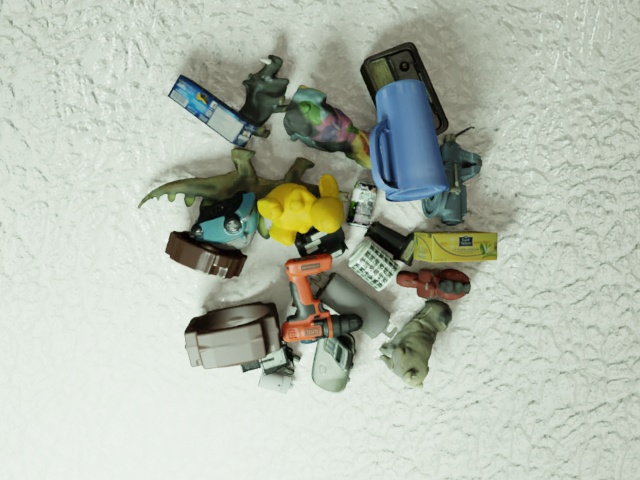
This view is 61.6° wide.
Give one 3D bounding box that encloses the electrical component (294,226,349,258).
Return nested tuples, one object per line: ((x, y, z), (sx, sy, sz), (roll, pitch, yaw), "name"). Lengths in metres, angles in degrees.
((-0.003, -0.004, 1.221), (0.115, 0.134, 0.058), (-27, 53, -5), "electrical component")

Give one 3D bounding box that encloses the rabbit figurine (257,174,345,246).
((-0.015, -0.057, 1.107), (0.162, 0.173, 0.121), (-38, 125, -34), "rabbit figurine")

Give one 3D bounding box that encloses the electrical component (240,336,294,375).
((-0.124, 0.272, 1.243), (0.119, 0.048, 0.074), (-19, 102, -2), "electrical component")

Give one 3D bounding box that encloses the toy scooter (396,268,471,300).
((0.275, 0.103, 1.248), (0.184, 0.135, 0.075), (5, 92, -6), "toy scooter")

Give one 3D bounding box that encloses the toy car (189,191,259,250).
((-0.190, -0.028, 1.139), (0.162, 0.109, 0.102), (-19, 124, 20), "toy car")

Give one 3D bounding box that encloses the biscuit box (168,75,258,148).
((-0.237, -0.283, 1.180), (0.203, 0.063, 0.059), (38, 102, 15), "biscuit box")

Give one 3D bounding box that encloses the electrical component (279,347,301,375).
((-0.096, 0.282, 1.285), (0.094, 0.021, 0.063), (27, 92, -6), "electrical component")

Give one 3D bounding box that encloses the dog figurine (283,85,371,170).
((0.043, -0.240, 1.190), (0.219, 0.191, 0.108), (25, 85, 9), "dog figurine")

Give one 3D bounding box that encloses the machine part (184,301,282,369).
((-0.187, 0.207, 1.182), (0.201, 0.201, 0.087), (-12, 97, -4), "machine part")

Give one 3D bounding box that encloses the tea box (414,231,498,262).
((0.314, 0.014, 1.249), (0.170, 0.098, 0.068), (0, 94, -15), "tea box")

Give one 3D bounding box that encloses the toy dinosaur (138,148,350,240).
((-0.168, -0.107, 1.215), (0.472, 0.105, 0.198), (7, 97, -1), "toy dinosaur")

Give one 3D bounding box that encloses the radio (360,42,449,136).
((0.196, -0.326, 1.243), (0.131, 0.073, 0.229), (-25, 96, -2), "radio")

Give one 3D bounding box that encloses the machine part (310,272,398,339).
((0.078, 0.154, 1.263), (0.243, 0.079, 0.079), (37, 90, -7), "machine part")

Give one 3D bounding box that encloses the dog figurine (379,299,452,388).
((0.240, 0.230, 1.240), (0.121, 0.172, 0.190), (36, 98, -17), "dog figurine")

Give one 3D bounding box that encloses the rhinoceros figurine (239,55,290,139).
((-0.130, -0.323, 1.220), (0.112, 0.073, 0.190), (28, 95, 7), "rhinoceros figurine")

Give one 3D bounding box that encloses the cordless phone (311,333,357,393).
((0.043, 0.285, 1.216), (0.089, 0.184, 0.146), (12, 93, -10), "cordless phone")

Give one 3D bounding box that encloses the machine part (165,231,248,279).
((-0.249, 0.032, 1.178), (0.179, 0.179, 0.056), (20, 95, -6), "machine part")

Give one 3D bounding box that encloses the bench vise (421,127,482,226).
((0.252, -0.147, 1.240), (0.241, 0.129, 0.223), (3, 91, -9), "bench vise")

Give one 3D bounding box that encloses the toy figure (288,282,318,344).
((-0.034, 0.165, 1.267), (0.064, 0.058, 0.154), (-12, 95, -45), "toy figure")

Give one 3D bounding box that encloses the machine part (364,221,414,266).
((0.174, 0.002, 1.282), (0.139, 0.039, 0.084), (27, 99, -8), "machine part")
